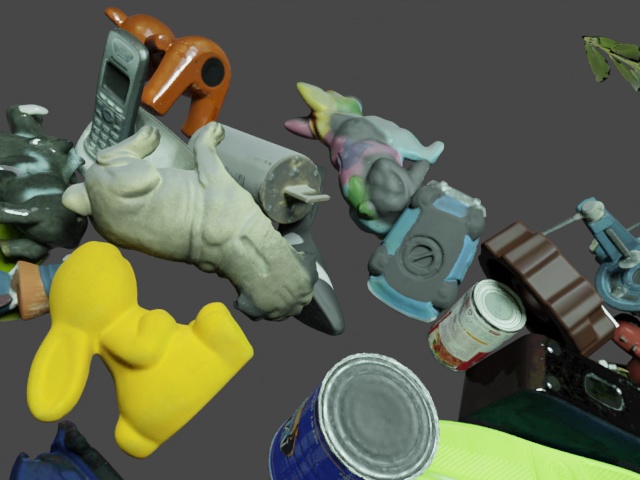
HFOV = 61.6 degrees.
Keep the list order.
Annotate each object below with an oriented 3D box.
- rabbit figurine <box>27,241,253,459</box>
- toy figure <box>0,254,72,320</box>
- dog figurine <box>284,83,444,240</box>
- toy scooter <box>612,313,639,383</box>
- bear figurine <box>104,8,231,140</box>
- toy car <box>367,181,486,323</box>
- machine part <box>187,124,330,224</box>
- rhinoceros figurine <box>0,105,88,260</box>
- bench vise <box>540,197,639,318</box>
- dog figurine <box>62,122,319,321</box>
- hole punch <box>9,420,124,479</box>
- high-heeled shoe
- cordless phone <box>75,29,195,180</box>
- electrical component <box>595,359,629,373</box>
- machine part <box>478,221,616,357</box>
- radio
[{"bbox_3d":[-0.169,0.087,0.463,0.162,0.122,0.173,-39,95,-18],"label":"rabbit figurine"},{"bbox_3d":[-0.286,0.044,0.484,0.154,0.058,0.064,-1,60,-31],"label":"toy figure"},{"bbox_3d":[0.039,-0.121,0.732,0.219,0.108,0.191,31,50,8],"label":"dog figurine"},{"bbox_3d":[0.448,0.175,0.678,0.184,0.075,0.135,38,24,11],"label":"toy scooter"},{"bbox_3d":[-0.214,-0.226,0.709,0.196,0.120,0.132,25,87,30],"label":"bear figurine"},{"bbox_3d":[0.129,0.012,0.659,0.109,0.161,0.103,26,3,8],"label":"toy car"},{"bbox_3d":[-0.080,-0.078,0.603,0.079,0.079,0.244,-18,32,-34],"label":"machine part"},{"bbox_3d":[-0.297,-0.068,0.548,0.112,0.073,0.190,-19,56,-25],"label":"rhinoceros figurine"},{"bbox_3d":[0.411,0.018,0.723,0.240,0.129,0.224,40,29,-23],"label":"bench vise"},{"bbox_3d":[-0.111,0.003,0.477,0.172,0.121,0.191,-24,63,-23],"label":"dog figurine"},{"bbox_3d":[-0.177,0.197,0.366,0.092,0.142,0.116,-37,86,-36],"label":"hole punch"},{"bbox_3d":[-0.001,-0.002,0.620,0.145,0.086,0.249,-21,53,-26],"label":"high-heeled shoe"},{"bbox_3d":[-0.182,-0.115,0.571,0.147,0.184,0.089,40,44,10],"label":"cordless phone"},{"bbox_3d":[0.346,0.193,0.654,0.078,0.045,0.102,10,50,-18],"label":"electrical component"},{"bbox_3d":[0.254,0.060,0.613,0.056,0.179,0.179,-36,68,2],"label":"machine part"},{"bbox_3d":[0.277,0.194,0.564,0.230,0.131,0.073,26,49,-3],"label":"radio"}]
